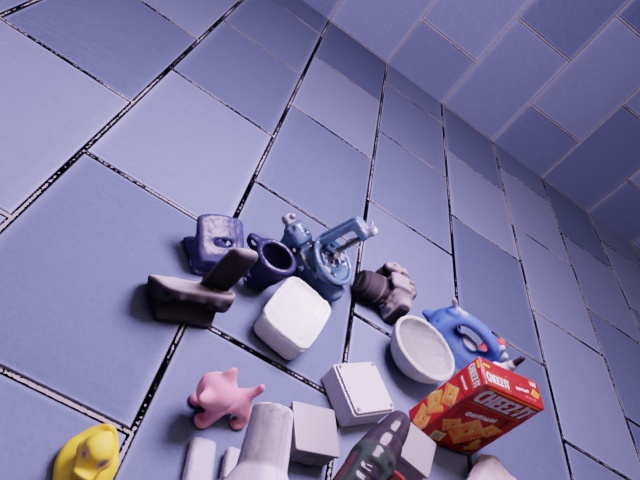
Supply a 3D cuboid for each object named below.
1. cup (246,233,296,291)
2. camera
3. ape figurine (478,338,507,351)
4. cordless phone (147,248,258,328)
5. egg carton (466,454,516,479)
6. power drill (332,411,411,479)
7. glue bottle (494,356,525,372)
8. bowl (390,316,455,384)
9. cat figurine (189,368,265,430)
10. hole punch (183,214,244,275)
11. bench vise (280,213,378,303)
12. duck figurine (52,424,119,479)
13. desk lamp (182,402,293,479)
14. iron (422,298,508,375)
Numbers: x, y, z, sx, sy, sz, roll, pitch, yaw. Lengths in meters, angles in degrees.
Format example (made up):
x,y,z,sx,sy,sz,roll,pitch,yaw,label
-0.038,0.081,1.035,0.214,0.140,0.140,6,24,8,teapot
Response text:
x,y,z,sx,sy,sz,roll,pitch,yaw,label
-0.118,0.050,1.162,0.118,0.094,0.092,43,33,3,cup
0.153,0.106,1.367,0.137,0.100,0.143,26,36,-22,camera
0.438,0.285,1.458,0.076,0.092,0.077,23,37,-26,ape figurine
-0.201,0.061,0.984,0.148,0.184,0.094,12,43,-37,cordless phone
0.332,0.498,1.126,0.107,0.069,0.151,48,34,11,egg carton
0.030,0.365,0.846,0.075,0.208,0.230,44,33,5,power drill
0.403,0.314,1.316,0.078,0.173,0.037,33,34,-12,glue bottle
0.215,0.257,1.280,0.168,0.074,0.167,27,36,-21,bowl
-0.146,0.242,0.893,0.128,0.117,0.067,11,43,-37,cat figurine
-0.199,0.012,1.129,0.109,0.091,0.101,7,46,-41,hole punch
0.009,0.011,1.222,0.208,0.219,0.121,34,34,-10,bench vise
-0.290,0.276,0.737,0.078,0.086,0.104,35,34,-10,duck figurine
-0.106,0.322,0.753,0.118,0.213,0.203,26,36,-22,desk lamp
0.362,0.252,1.375,0.258,0.141,0.119,39,33,-3,iron
